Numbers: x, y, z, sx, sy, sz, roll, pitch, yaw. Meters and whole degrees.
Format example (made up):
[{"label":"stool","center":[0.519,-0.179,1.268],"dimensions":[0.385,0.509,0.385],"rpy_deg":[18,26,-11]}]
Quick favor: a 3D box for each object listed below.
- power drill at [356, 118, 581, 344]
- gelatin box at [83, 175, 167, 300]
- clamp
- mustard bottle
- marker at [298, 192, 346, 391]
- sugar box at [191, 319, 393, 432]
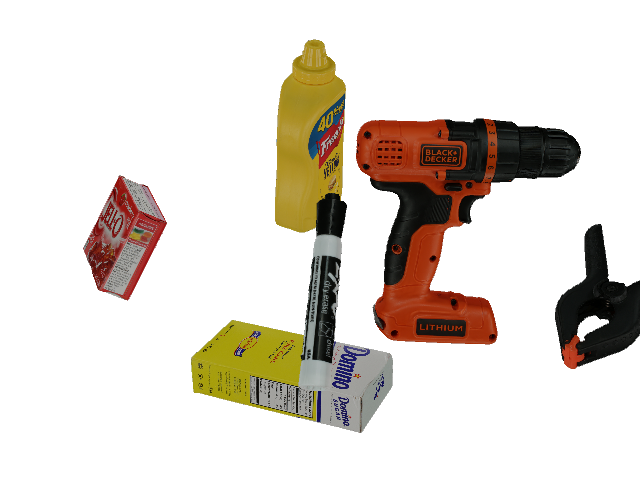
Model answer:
[{"label":"power drill","center":[0.118,-0.009,0.891],"dimensions":[0.184,0.188,0.057],"rpy_deg":[2,14,-2]},{"label":"gelatin box","center":[-0.161,-0.004,0.871],"dimensions":[0.030,0.073,0.089],"rpy_deg":[22,14,-28]},{"label":"clamp","center":[0.266,0.049,1.001],"dimensions":[0.171,0.039,0.120],"rpy_deg":[-36,42,-27]},{"label":"mustard bottle","center":[-0.009,-0.109,1.055],"dimensions":[0.058,0.192,0.096],"rpy_deg":[20,41,22]},{"label":"marker","center":[0.002,0.029,0.641],"dimensions":[0.020,0.121,0.020],"rpy_deg":[5,-18,1]},{"label":"sugar box","center":[-0.026,0.127,1.029],"dimensions":[0.176,0.048,0.093],"rpy_deg":[7,24,20]}]
